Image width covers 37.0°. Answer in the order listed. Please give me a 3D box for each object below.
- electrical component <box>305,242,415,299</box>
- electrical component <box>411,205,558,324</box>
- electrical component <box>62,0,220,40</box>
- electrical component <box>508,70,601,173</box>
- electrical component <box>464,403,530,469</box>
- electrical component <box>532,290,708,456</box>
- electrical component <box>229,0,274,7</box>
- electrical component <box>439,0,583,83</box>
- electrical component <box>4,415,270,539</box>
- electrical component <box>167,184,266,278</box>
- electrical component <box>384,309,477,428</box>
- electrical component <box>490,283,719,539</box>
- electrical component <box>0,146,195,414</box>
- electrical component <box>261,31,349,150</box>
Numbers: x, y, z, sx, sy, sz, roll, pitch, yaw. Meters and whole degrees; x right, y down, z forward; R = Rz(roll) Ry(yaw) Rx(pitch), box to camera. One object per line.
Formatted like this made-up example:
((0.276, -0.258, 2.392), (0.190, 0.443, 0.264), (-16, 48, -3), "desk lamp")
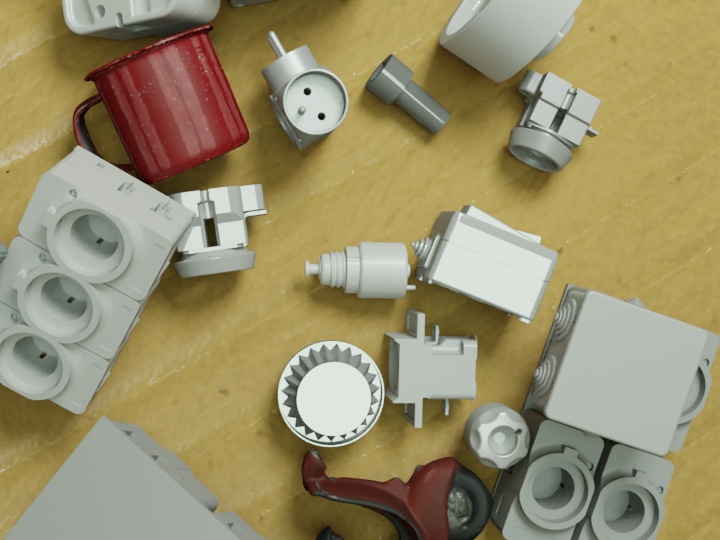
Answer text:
((0.000, 0.000, 0.767), (0.078, 0.040, 0.040), (1, 93, -6), "electrical component")
((0.084, -0.009, 0.765), (0.096, 0.062, 0.061), (22, 90, -7), "electrical component")
((-0.144, -0.187, 0.717), (0.095, 0.059, 0.053), (-4, 94, 29), "electrical component")
((0.137, -0.104, 0.775), (0.066, 0.048, 0.055), (27, 82, -7), "electrical component")
((0.096, 0.116, 0.772), (0.043, 0.062, 0.043), (0, 93, -6), "electrical component")
((0.172, 0.067, 0.723), (0.100, 0.048, 0.099), (19, 91, -7), "electrical component")
((-0.042, -0.223, 0.716), (0.109, 0.109, 0.056), (-12, 92, -6), "electrical component")
((0.112, -0.178, 0.739), (0.060, 0.108, 0.108), (38, 89, -13), "electrical component")
((-0.129, 0.199, 0.724), (0.186, 0.060, 0.105), (38, 88, 16), "electrical component")
((-0.103, -0.026, 0.746), (0.078, 0.058, 0.057), (-8, 91, -6), "electrical component")
((0.051, 0.070, 0.776), (0.064, 0.042, 0.081), (1, 93, -10), "electrical component")
((0.176, 0.116, 0.782), (0.105, 0.060, 0.186), (19, 91, -7), "electrical component")
((-0.186, 0.010, 0.706), (0.089, 0.061, 0.150), (30, 114, -5), "electrical component")
((-0.042, -0.127, 0.737), (0.044, 0.077, 0.079), (-31, 96, -4), "electrical component")
